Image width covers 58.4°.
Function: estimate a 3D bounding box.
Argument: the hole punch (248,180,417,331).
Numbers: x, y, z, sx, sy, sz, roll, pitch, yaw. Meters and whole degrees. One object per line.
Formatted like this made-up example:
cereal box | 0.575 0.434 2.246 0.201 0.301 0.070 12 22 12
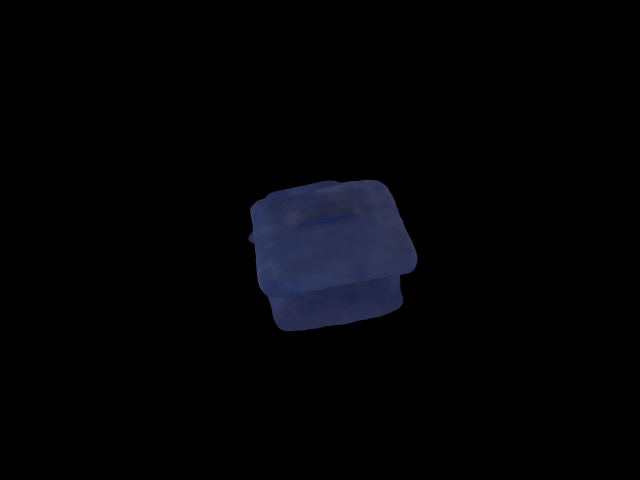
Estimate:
hole punch | 0.004 0.001 0.400 0.108 0.091 0.101 -11 66 -5
